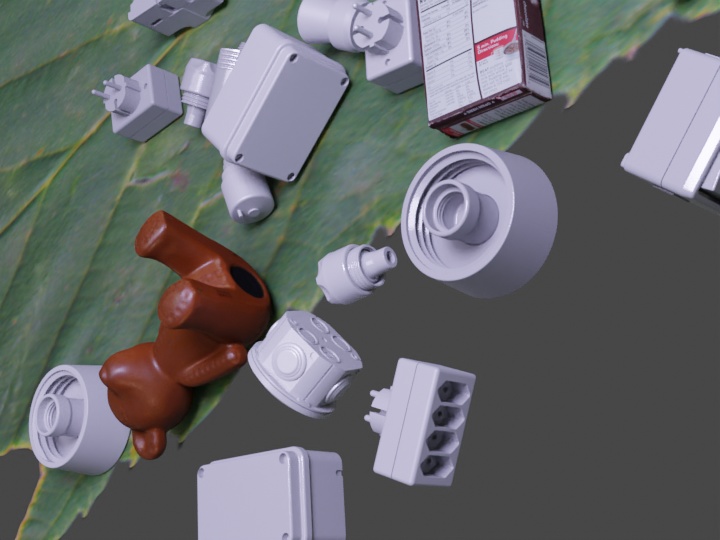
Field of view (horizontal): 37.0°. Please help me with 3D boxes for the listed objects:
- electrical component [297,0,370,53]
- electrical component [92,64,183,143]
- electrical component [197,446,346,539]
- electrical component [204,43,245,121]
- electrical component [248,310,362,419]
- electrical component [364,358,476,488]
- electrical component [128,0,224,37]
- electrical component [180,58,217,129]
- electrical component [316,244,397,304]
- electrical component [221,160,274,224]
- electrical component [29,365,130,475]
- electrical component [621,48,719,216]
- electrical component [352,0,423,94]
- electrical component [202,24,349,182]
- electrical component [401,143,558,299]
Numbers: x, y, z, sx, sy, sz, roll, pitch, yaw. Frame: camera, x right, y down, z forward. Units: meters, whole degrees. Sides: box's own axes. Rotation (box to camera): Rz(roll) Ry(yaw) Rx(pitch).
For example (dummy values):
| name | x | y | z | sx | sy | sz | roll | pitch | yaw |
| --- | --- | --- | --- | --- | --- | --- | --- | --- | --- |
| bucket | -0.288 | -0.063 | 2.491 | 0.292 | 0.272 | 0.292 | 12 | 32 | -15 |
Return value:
| name | x | y | z | sx | sy | sz | roll | pitch | yaw |
| --- | --- | --- | --- | --- | --- | --- | --- | --- | --- |
| electrical component | -0.018 | -0.207 | 0.897 | 0.055 | 0.045 | 0.045 | 19 | 93 | 33 |
| electrical component | -0.227 | -0.169 | 1.061 | 0.066 | 0.077 | 0.047 | -28 | 62 | 35 |
| electrical component | -0.072 | 0.185 | 0.846 | 0.113 | 0.057 | 0.078 | -17 | 68 | 39 |
| electrical component | -0.113 | -0.167 | 0.980 | 0.043 | 0.043 | 0.081 | 10 | 86 | 43 |
| electrical component | -0.042 | 0.072 | 0.832 | 0.051 | 0.080 | 0.080 | -51 | 51 | 14 |
| electrical component | 0.033 | 0.106 | 0.776 | 0.076 | 0.047 | 0.083 | 11 | 87 | 44 |
| electrical component | -0.178 | -0.273 | 1.057 | 0.089 | 0.056 | 0.050 | -19 | 67 | 38 |
| electrical component | -0.149 | -0.165 | 1.012 | 0.043 | 0.043 | 0.062 | 21 | 95 | 43 |
| electrical component | 0.000 | 0.000 | 0.836 | 0.062 | 0.043 | 0.043 | -23 | 65 | 35 |
| electrical component | -0.103 | -0.077 | 0.951 | 0.040 | 0.040 | 0.078 | -40 | 55 | 28 |
| electrical component | -0.278 | 0.143 | 1.041 | 0.108 | 0.060 | 0.108 | -12 | 71 | 40 |
| electrical component | 0.215 | -0.086 | 0.647 | 0.061 | 0.062 | 0.096 | 34 | 103 | 42 |
| electrical component | 0.021 | -0.185 | 0.839 | 0.047 | 0.077 | 0.065 | -16 | 69 | 39 |
| electrical component | -0.071 | -0.139 | 0.911 | 0.057 | 0.078 | 0.113 | 44 | 109 | 42 |
| electrical component | 0.078 | -0.038 | 0.762 | 0.108 | 0.060 | 0.108 | -12 | 72 | 40 |
